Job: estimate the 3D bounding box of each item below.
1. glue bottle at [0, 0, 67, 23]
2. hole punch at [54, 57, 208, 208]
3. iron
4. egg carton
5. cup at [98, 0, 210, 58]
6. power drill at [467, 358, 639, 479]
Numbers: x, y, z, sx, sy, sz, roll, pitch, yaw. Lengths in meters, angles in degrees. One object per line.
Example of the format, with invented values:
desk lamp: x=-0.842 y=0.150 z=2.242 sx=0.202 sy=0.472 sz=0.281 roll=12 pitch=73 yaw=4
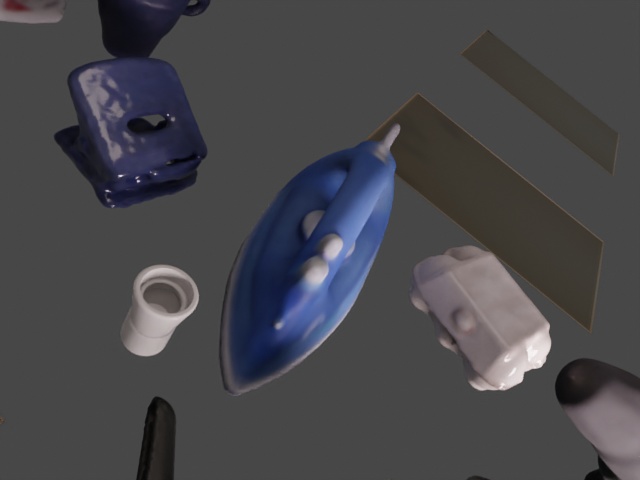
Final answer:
glue bottle: x=-0.265 y=-0.284 z=0.530 sx=0.078 sy=0.173 sz=0.037 roll=-23 pitch=68 yaw=-45
hole punch: x=-0.155 y=-0.095 z=0.497 sx=0.101 sy=0.091 sz=0.109 roll=49 pitch=42 yaw=13
iron: x=0.004 y=0.002 z=0.483 sx=0.119 sy=0.141 sz=0.258 roll=33 pitch=41 yaw=-5
egg carton: x=0.160 y=0.075 z=0.580 sx=0.107 sy=0.069 sz=0.150 roll=-16 pitch=63 yaw=-43
cup: x=-0.182 y=-0.238 z=0.606 sx=0.118 sy=0.095 sz=0.091 roll=-4 pitch=56 yaw=-38
power drill: x=0.199 y=0.180 z=0.406 sx=0.230 sy=0.208 sz=0.075 roll=25 pitch=42 yaw=-14
